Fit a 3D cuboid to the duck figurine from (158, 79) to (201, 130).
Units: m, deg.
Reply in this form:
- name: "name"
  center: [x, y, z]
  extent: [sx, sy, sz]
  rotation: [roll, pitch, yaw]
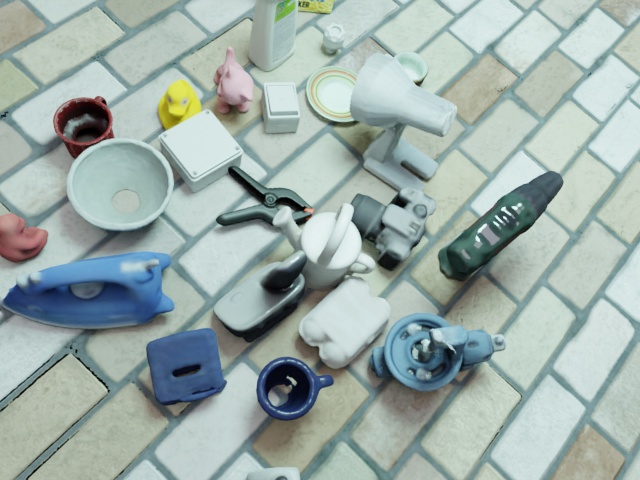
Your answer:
- name: "duck figurine"
  center: [-0.254, -0.253, 1.034]
  extent: [0.077, 0.086, 0.104]
  rotation: [5, 67, -9]

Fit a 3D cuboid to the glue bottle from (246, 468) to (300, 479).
- name: "glue bottle"
  center: [-0.059, 0.333, 0.789]
  extent: [0.078, 0.173, 0.037]
  rotation: [-5, 69, -13]

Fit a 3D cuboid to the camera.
- name: "camera"
  center: [0.120, -0.042, 1.017]
  extent: [0.137, 0.100, 0.143]
  rotation: [31, 66, 2]

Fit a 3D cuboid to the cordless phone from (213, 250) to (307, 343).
- name: "cordless phone"
  center: [-0.087, 0.076, 0.881]
  extent: [0.148, 0.185, 0.094]
  rotation: [-40, 80, -22]

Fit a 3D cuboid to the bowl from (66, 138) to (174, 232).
- name: "bowl"
  center: [-0.328, -0.081, 0.956]
  extent: [0.167, 0.074, 0.167]
  rotation: [4, 68, -10]

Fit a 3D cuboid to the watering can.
- name: "watering can"
  center: [0.008, 0.005, 0.924]
  extent: [0.173, 0.194, 0.101]
  rotation: [5, 67, -9]

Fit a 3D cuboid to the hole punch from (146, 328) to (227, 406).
- name: "hole punch"
  center: [-0.199, 0.192, 0.863]
  extent: [0.109, 0.091, 0.101]
  rotation: [-12, 71, -16]

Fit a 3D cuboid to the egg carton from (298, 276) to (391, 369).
- name: "egg carton"
  center: [0.044, 0.135, 0.947]
  extent: [0.107, 0.069, 0.150]
  rotation: [44, 67, 8]

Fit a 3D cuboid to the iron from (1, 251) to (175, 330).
- name: "iron"
  center: [-0.354, 0.066, 0.855]
  extent: [0.259, 0.141, 0.118]
  rotation: [-6, 70, -14]

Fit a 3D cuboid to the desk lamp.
- name: "desk lamp"
  center: [0.144, -0.206, 1.026]
  extent: [0.203, 0.213, 0.118]
  rotation: [34, 66, 4]

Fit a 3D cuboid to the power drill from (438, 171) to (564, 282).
- name: "power drill"
  center: [0.292, -0.012, 0.981]
  extent: [0.230, 0.208, 0.075]
  rotation: [-38, 79, -22]

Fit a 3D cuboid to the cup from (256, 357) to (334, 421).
- name: "cup"
  center: [-0.042, 0.230, 0.878]
  extent: [0.118, 0.095, 0.091]
  rotation: [-8, 70, -14]

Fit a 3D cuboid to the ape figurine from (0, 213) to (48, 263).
- name: "ape figurine"
  center: [-0.472, -0.011, 0.888]
  extent: [0.078, 0.092, 0.076]
  rotation: [35, 66, 4]

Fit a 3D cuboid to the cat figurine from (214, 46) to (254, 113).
- name: "cat figurine"
  center: [-0.158, -0.293, 1.052]
  extent: [0.067, 0.117, 0.128]
  rotation: [-6, 70, -13]

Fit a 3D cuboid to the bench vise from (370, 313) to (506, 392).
- name: "bench vise"
  center: [0.196, 0.154, 0.888]
  extent: [0.208, 0.219, 0.121]
  rotation: [-22, 74, -19]
